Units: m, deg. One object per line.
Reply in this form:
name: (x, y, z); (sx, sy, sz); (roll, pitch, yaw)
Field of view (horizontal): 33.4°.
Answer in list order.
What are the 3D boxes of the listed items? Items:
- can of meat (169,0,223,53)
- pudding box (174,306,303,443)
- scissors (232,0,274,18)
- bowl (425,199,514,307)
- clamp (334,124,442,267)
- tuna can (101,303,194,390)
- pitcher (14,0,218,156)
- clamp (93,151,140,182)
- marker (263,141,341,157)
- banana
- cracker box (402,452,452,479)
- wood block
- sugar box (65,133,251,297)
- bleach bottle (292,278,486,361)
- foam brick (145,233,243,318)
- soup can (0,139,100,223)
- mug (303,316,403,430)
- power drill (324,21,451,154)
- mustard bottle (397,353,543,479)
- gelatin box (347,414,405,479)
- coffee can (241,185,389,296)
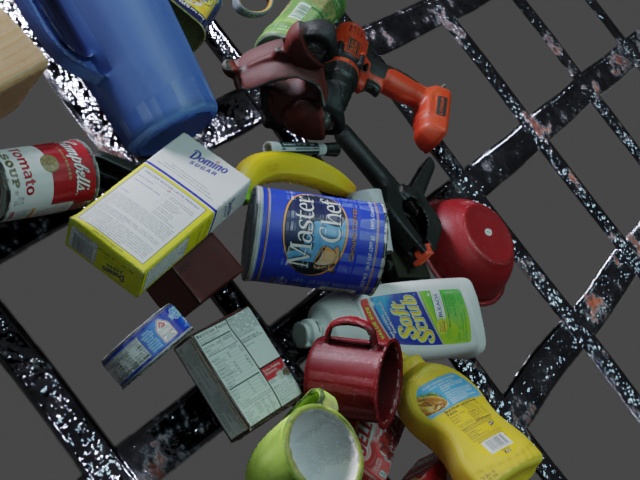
can of meat: (-0.172, -0.281, 1.264); (0.102, 0.058, 0.084); (38, 41, -17)
pudding box: (-0.080, 0.132, 1.067); (0.089, 0.039, 0.113); (-26, 79, -48)
scissors: (-0.068, -0.354, 1.442); (0.096, 0.016, 0.201); (48, 41, -4)
bowl: (0.204, 0.004, 1.405); (0.161, 0.055, 0.162); (24, 48, -29)
clamp: (0.096, -0.058, 1.349); (0.164, 0.036, 0.210); (21, 39, -28)
tuna can: (-0.159, 0.097, 0.983); (0.034, 0.086, 0.086); (49, 41, 0)
pitcher: (-0.215, -0.213, 1.126); (0.149, 0.145, 0.243); (-28, 84, -6)
clamp: (-0.163, -0.052, 1.123); (0.171, 0.039, 0.120); (-18, 79, -46)
marker: (-0.019, -0.111, 1.310); (0.120, 0.020, 0.020); (-5, 65, -44)
banana: (-0.038, -0.074, 1.253); (0.197, 0.037, 0.069); (-9, 71, -47)
cracker box: (0.123, 0.330, 1.084); (0.164, 0.072, 0.213); (54, 40, 2)
wood block: (-0.356, -0.131, 0.963); (0.090, 0.091, 0.205); (48, 41, -5)
sugar box: (-0.156, -0.028, 1.047); (0.093, 0.048, 0.176); (36, 45, 11)
bleach bottle: (0.077, 0.101, 1.213); (0.250, 0.068, 0.102); (-5, 81, -39)
foam brick: (-0.128, 0.038, 1.080); (0.053, 0.051, 0.078); (51, 41, 1)
soup can: (-0.269, -0.056, 1.006); (0.102, 0.069, 0.068); (-14, 72, -46)
mug: (0.033, 0.131, 1.088); (0.093, 0.082, 0.117); (-51, 141, -57)
power drill: (0.085, -0.194, 1.424); (0.187, 0.057, 0.184); (31, 43, -17)
mustard bottle: (0.138, 0.187, 1.129); (0.096, 0.058, 0.192); (-19, 52, -35)
gelatin box: (0.047, 0.209, 1.133); (0.073, 0.030, 0.089); (41, 42, -12)
coffee can: (-0.007, 0.001, 1.141); (0.140, 0.103, 0.103); (7, 54, -10)
